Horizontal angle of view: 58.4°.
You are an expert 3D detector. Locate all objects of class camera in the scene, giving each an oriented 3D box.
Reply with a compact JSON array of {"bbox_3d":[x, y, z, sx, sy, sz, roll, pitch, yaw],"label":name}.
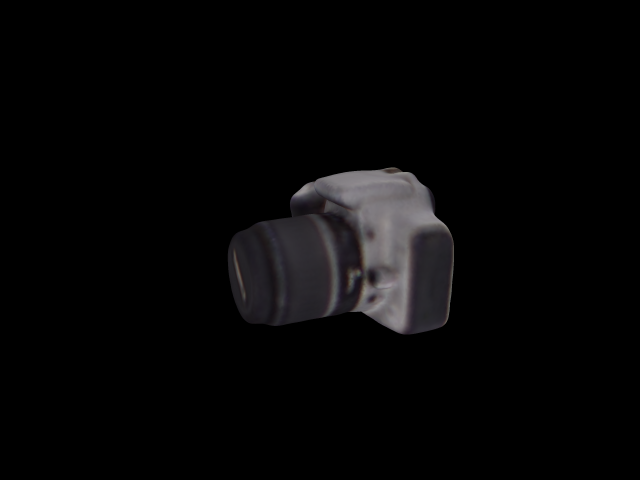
[{"bbox_3d":[0.004,0.001,0.400,0.137,0.101,0.142,-8,19,-24],"label":"camera"}]
